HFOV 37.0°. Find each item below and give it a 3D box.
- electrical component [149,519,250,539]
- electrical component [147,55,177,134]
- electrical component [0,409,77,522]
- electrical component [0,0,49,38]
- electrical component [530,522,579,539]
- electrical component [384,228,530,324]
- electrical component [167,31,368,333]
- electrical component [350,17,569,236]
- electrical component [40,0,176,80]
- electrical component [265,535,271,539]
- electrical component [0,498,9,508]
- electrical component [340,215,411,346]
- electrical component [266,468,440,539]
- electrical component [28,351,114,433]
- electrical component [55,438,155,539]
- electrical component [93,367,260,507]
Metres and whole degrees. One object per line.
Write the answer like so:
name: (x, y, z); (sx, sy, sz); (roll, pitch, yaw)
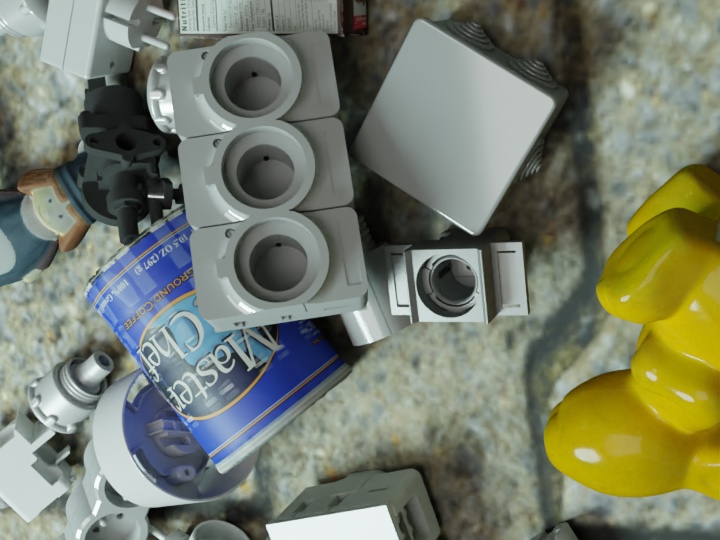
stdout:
electrical component: (-0.123, 0.211, 0.765); (0.079, 0.044, 0.077); (31, 115, 17)
electrical component: (-0.096, -0.108, 0.660); (0.062, 0.048, 0.048); (1, 106, 14)
electrical component: (-0.247, 0.145, 0.787); (0.081, 0.042, 0.063); (-39, 108, -2)
electrical component: (-0.217, -0.170, 0.694); (0.062, 0.048, 0.048); (-17, 98, 34)
electrical component: (0.123, 0.182, 0.650); (0.040, 0.040, 0.046); (-34, 84, 28)
electrical component: (0.058, 0.002, 0.611); (0.081, 0.064, 0.042); (0, 104, 24)
electrical component: (-0.050, -0.049, 0.595); (0.089, 0.061, 0.150); (-9, 80, -1)
electrical component: (0.056, -0.082, 0.596); (0.100, 0.048, 0.099); (34, 116, 11)
electrical component: (-0.147, -0.159, 0.664); (0.076, 0.047, 0.083); (23, 113, 16)
electrical component: (-0.052, 0.210, 0.731); (0.055, 0.047, 0.055); (7, 108, 22)
electrical component: (-0.280, 0.149, 0.822); (0.035, 0.035, 0.061); (4, 104, 23)
electrical component: (0.000, 0.000, 0.648); (0.043, 0.043, 0.081); (-20, 96, 27)
electrical component: (0.015, 0.211, 0.694); (0.089, 0.062, 0.150); (-16, 98, 27)
electrical component: (-0.200, 0.082, 0.762); (0.062, 0.048, 0.048); (-41, 87, 21)
electrical component: (-0.186, 0.169, 0.775); (0.073, 0.052, 0.138); (45, 117, 55)
electrical component: (-0.122, 0.106, 0.706); (0.064, 0.099, 0.099); (-22, 96, 34)
